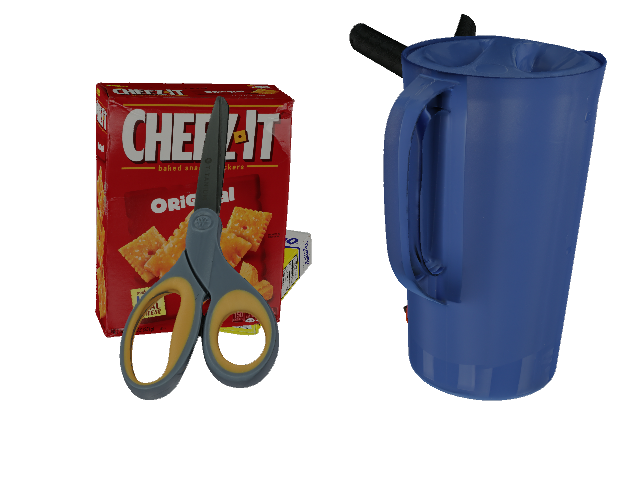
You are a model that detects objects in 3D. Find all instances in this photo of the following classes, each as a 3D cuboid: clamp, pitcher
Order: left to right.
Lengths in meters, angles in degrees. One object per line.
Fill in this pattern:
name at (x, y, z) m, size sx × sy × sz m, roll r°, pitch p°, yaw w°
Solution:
clamp at (0.094, -0.145, 0.927) m, size 0.120 × 0.039 × 0.171 m, roll -7°, pitch 42°, yaw -5°
pitcher at (0.111, -0.013, 0.736) m, size 0.149 × 0.243 × 0.145 m, roll 0°, pitch 21°, yaw -2°

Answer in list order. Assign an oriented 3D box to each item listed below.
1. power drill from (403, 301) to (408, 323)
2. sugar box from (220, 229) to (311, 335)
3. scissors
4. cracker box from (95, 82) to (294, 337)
power drill at (0.137, 0.019, 1.096) m, size 0.057 × 0.188 × 0.185 m, roll -15°, pitch 25°, yaw -22°
sugar box at (-0.080, 0.037, 1.138) m, size 0.093 × 0.048 × 0.176 m, roll 7°, pitch 28°, yaw 16°
scissors at (-0.051, 0.003, 0.613) m, size 0.096 × 0.201 × 0.016 m, roll 13°, pitch -28°, yaw 14°
cracker box at (-0.113, -0.027, 0.943) m, size 0.164 × 0.214 × 0.072 m, roll -2°, pitch 19°, yaw -20°
